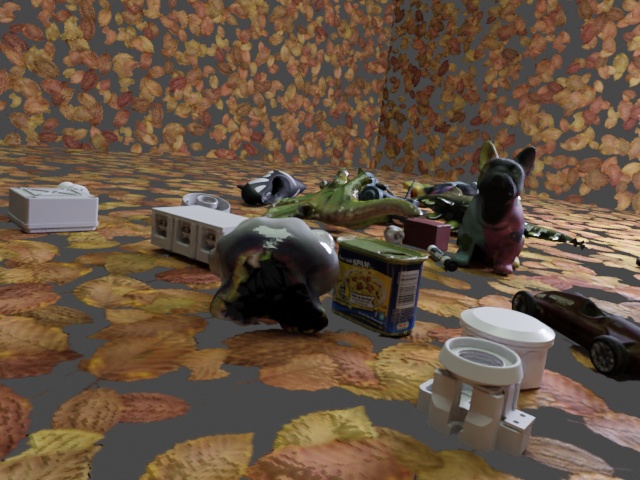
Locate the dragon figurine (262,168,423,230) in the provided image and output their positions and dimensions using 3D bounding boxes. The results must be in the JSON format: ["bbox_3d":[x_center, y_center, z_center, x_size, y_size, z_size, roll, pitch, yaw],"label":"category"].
[{"bbox_3d":[0.003,-0.051,1.004,0.244,0.121,0.412,-20,14,-14],"label":"dragon figurine"}]

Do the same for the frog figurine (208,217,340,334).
[{"bbox_3d":[-0.049,0.019,0.560,0.137,0.121,0.162,-12,22,4],"label":"frog figurine"}]
